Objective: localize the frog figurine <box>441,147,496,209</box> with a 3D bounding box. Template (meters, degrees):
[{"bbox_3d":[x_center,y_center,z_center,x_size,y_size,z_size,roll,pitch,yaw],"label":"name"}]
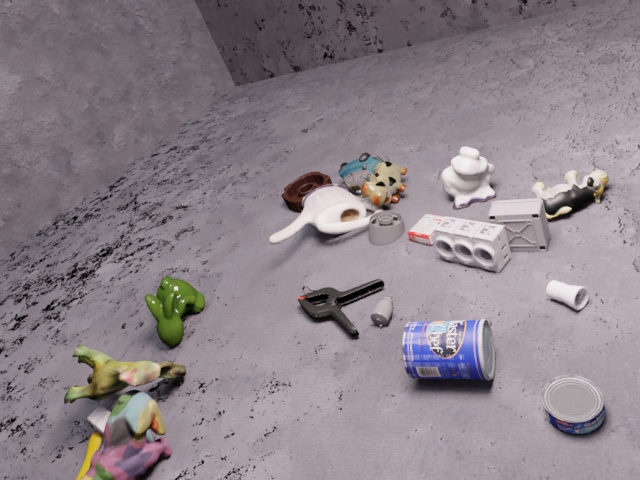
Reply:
[{"bbox_3d":[0.384,-0.179,1.350,0.137,0.156,0.125,-5,32,31],"label":"frog figurine"}]

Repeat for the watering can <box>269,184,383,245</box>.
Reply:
[{"bbox_3d":[0.005,-0.075,1.481,0.349,0.102,0.228,-11,28,-14],"label":"watering can"}]

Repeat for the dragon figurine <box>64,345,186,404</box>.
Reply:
[{"bbox_3d":[-0.428,0.309,1.164,0.243,0.124,0.405,6,-16,-13],"label":"dragon figurine"}]
